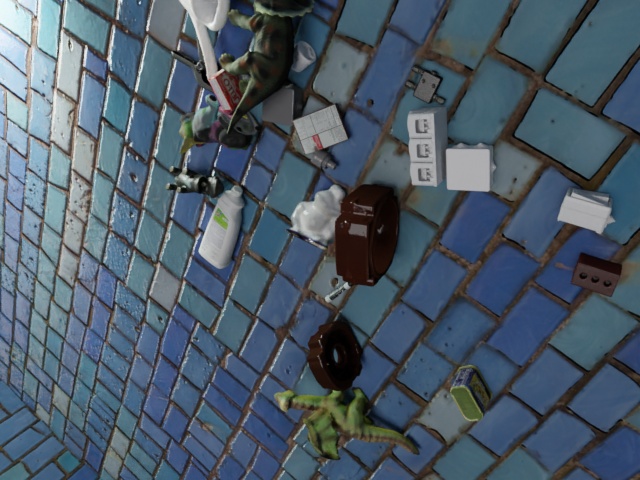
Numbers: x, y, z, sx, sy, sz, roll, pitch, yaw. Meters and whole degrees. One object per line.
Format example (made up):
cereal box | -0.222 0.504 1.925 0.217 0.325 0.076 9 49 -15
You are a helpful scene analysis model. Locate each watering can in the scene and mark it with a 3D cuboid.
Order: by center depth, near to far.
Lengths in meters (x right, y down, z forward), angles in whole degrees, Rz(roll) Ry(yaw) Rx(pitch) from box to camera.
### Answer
watering can | -0.281 -0.559 1.205 0.228 0.105 0.339 51 143 27

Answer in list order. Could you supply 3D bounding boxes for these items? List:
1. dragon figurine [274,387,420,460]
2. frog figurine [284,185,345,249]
dragon figurine | 0.057 0.512 1.394 0.413 0.246 0.120 28 119 21
frog figurine | 0.004 -0.065 1.286 0.138 0.121 0.160 24 85 30
